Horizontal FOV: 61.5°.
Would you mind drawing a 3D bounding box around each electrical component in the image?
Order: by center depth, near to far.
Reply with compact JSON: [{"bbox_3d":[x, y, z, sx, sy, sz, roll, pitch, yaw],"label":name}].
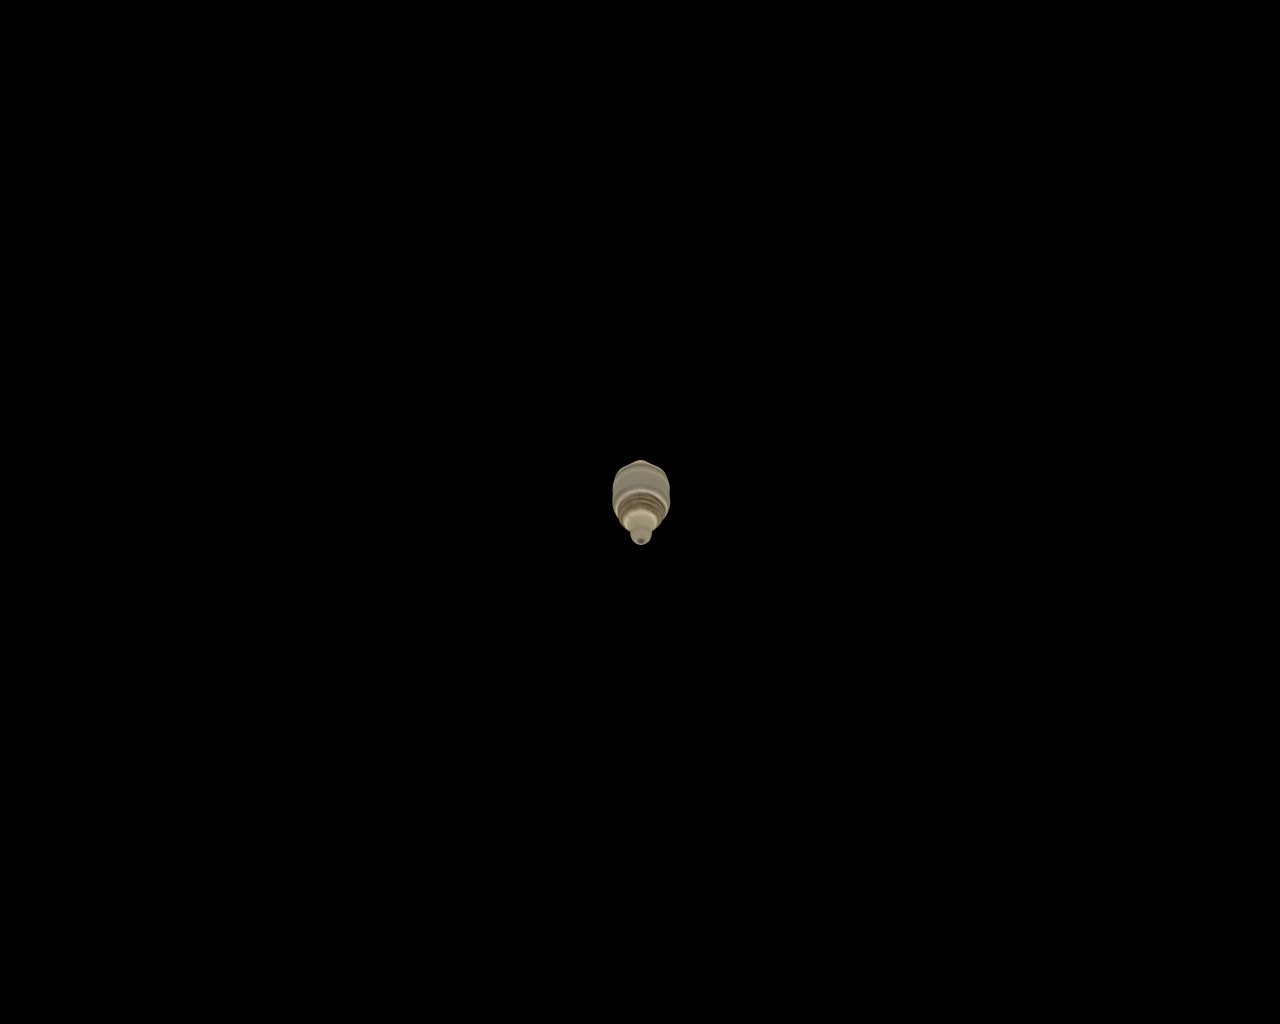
[{"bbox_3d":[0.001,-0.003,0.650,0.035,0.035,0.061,0,41,0],"label":"electrical component"}]
